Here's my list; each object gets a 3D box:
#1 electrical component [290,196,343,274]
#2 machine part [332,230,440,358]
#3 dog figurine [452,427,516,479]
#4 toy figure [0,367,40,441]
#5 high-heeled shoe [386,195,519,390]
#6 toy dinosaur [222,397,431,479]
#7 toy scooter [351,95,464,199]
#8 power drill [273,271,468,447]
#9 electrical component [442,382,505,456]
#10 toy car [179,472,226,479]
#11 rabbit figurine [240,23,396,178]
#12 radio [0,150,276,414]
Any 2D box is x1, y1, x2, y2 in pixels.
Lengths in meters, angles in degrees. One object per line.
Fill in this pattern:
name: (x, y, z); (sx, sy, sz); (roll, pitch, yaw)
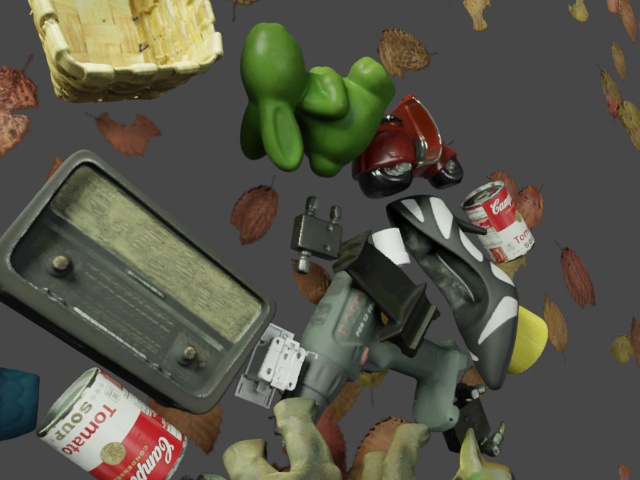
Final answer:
electrical component: (-0.001, -0.002, 0.629); (0.063, 0.021, 0.094); (20, 69, -30)
machine part: (0.072, 0.056, 0.579); (0.138, 0.039, 0.084); (49, 60, -11)
dog figurine: (0.129, 0.311, 0.591); (0.219, 0.192, 0.108); (-54, 141, -53)
toy figure: (-0.289, 0.123, 0.386); (0.154, 0.064, 0.057); (5, 115, -28)
high-heeled shoe: (0.153, 0.052, 0.659); (0.145, 0.086, 0.249); (10, 56, -12)
toy dinosaur: (-0.011, 0.233, 0.427); (0.471, 0.105, 0.199); (13, 32, -25)
toy scooter: (0.106, -0.127, 0.700); (0.184, 0.075, 0.135); (-11, 81, -37)
power drill: (0.065, 0.148, 0.614); (0.207, 0.086, 0.232); (29, 62, -18)
electrical component: (0.197, 0.232, 0.697); (0.078, 0.045, 0.102); (-14, 87, -36)
toy car: (-0.086, 0.282, 0.434); (0.073, 0.056, 0.202); (29, 20, -29)
rabbit figurine: (-0.028, -0.153, 0.591); (0.170, 0.121, 0.159); (31, 85, -41)
radio: (-0.164, 0.046, 0.477); (0.229, 0.073, 0.131); (41, 60, -19)
